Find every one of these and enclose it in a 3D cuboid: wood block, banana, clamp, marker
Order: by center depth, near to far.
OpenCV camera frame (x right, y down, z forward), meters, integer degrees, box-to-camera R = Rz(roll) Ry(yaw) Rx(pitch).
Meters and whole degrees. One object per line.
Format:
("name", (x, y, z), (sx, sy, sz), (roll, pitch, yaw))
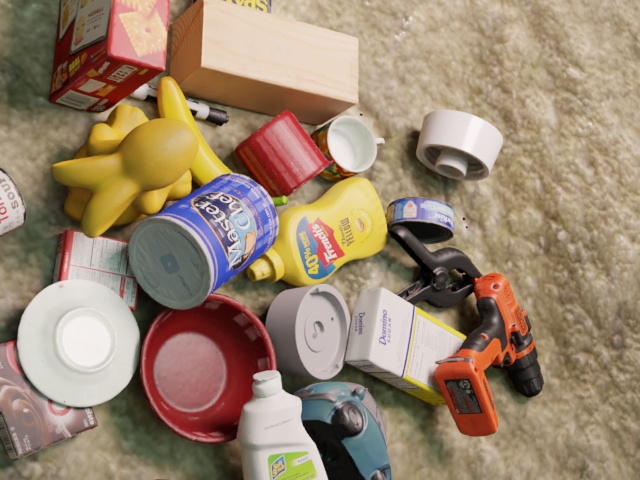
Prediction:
("banana", (-0.125, -0.095, 1.211), (0.198, 0.070, 0.037), (45, 19, -6))
("marker", (-0.159, -0.156, 1.228), (0.121, 0.020, 0.020), (16, 70, -28))
("wood block", (-0.064, -0.208, 1.258), (0.205, 0.091, 0.090), (9, 73, -30))
("clamp", (0.139, 0.037, 1.342), (0.171, 0.039, 0.120), (-6, 114, -36))

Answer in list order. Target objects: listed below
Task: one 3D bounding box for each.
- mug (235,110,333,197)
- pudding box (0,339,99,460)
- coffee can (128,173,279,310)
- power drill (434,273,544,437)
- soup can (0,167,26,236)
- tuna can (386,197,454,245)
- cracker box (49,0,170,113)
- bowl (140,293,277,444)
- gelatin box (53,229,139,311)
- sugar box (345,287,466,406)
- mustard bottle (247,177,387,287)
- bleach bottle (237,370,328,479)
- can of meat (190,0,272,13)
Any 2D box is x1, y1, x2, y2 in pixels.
("mug", (-0.041, -0.101, 1.256), (0.081, 0.093, 0.117), (54, 27, -4))
("pudding box", (-0.284, 0.151, 1.064), (0.089, 0.039, 0.113), (-19, 90, -35))
("coffee can", (-0.122, -0.001, 1.140), (0.103, 0.103, 0.140), (60, 36, -6))
("power drill", (0.217, 0.160, 1.334), (0.187, 0.057, 0.184), (-49, 120, -50))
("soup can", (-0.350, -0.024, 1.048), (0.102, 0.069, 0.068), (-31, 95, -35))
("tuna can", (0.125, -0.024, 1.336), (0.086, 0.086, 0.034), (16, 69, -28))
("cracker box", (-0.217, -0.259, 1.130), (0.072, 0.164, 0.213), (12, 72, -32))
("bowl", (-0.129, 0.140, 1.155), (0.161, 0.055, 0.162), (8, 74, -31))
("gelatin box", (-0.235, 0.034, 1.129), (0.089, 0.030, 0.073), (14, 70, -29))
("sugar box", (0.106, 0.131, 1.287), (0.176, 0.048, 0.093), (30, 62, -38))
("mustard bottle", (-0.008, 0.002, 1.261), (0.191, 0.058, 0.096), (-28, 112, -33))
("bleach bottle", (-0.031, 0.260, 1.142), (0.102, 0.068, 0.251), (-17, 104, -34))
("can of meat", (-0.105, -0.296, 1.275), (0.101, 0.058, 0.084), (10, 70, -30))
